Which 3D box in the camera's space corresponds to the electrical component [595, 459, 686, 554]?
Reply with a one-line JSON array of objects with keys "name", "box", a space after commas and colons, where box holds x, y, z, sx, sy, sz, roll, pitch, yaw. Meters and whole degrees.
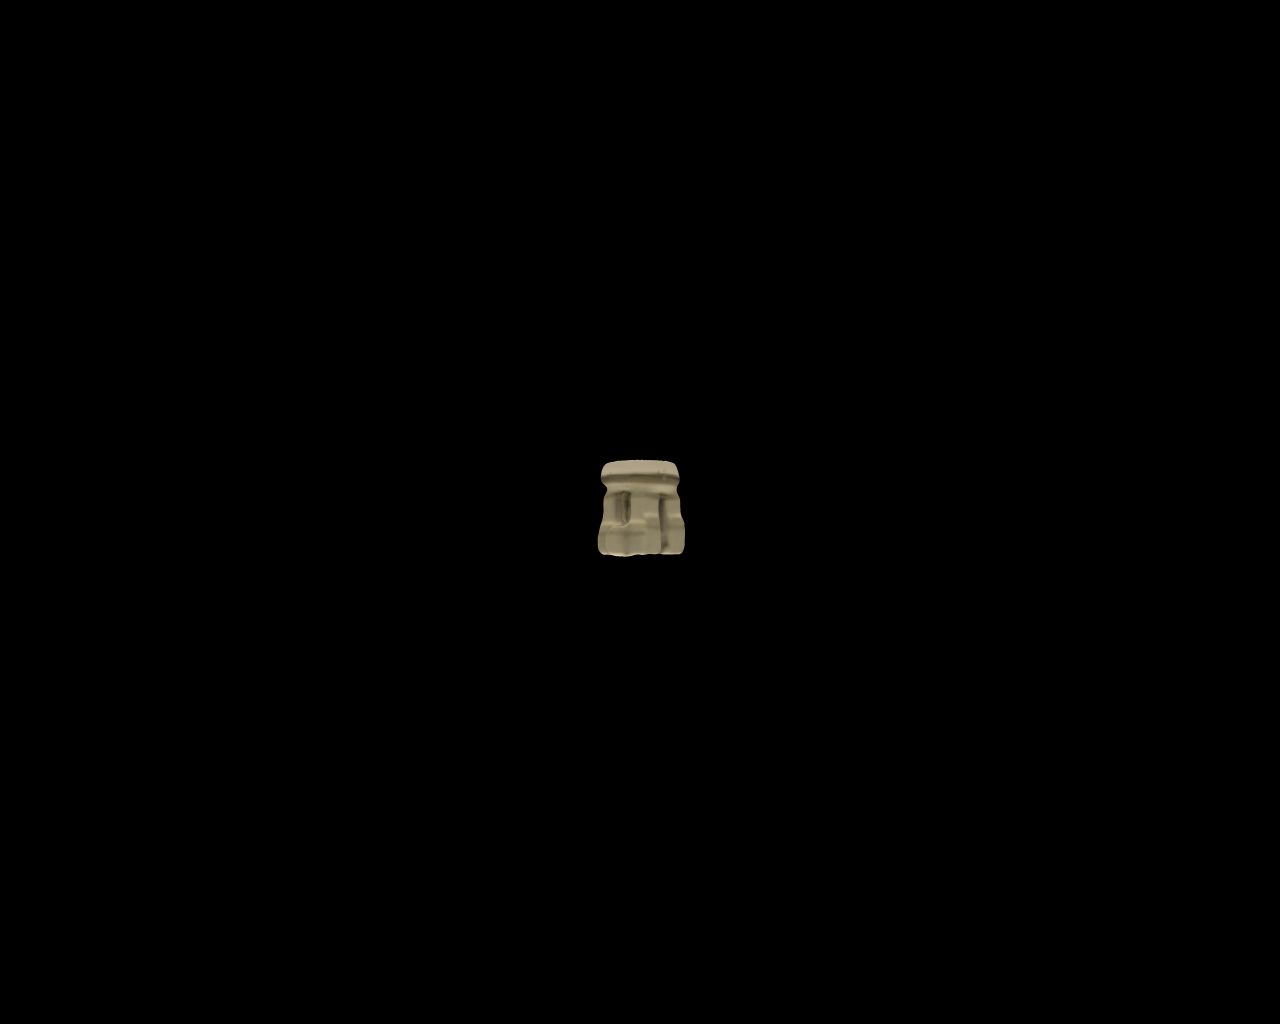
[{"name": "electrical component", "box": [0.001, -0.003, 0.650, 0.048, 0.055, 0.066, -2, -3, 36]}]
